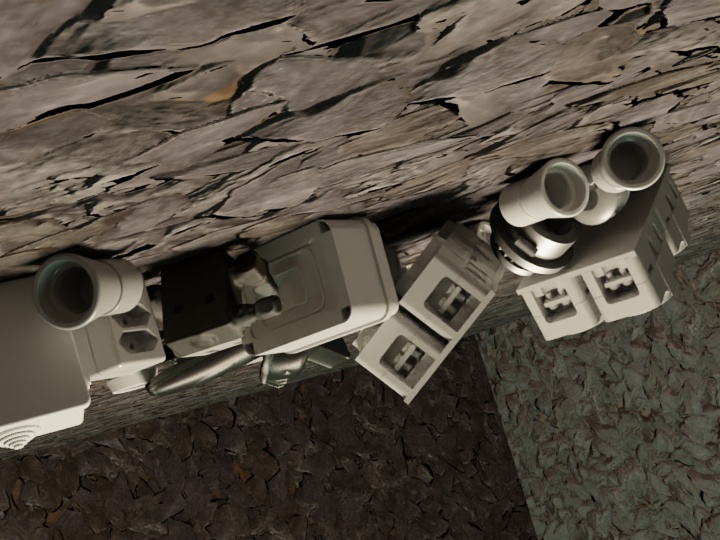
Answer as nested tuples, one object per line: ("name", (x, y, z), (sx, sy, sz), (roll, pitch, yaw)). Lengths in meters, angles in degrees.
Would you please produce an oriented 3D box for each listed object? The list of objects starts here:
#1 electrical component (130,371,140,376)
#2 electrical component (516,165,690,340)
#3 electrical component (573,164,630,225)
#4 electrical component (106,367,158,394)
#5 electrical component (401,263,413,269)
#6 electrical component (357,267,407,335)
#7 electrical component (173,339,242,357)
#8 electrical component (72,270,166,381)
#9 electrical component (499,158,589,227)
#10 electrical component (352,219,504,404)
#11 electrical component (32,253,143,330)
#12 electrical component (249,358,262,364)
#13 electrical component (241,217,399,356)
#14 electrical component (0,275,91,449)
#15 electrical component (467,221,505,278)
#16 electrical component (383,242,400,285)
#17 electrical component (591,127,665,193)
("electrical component", (-0.196, 0.061, 0.932), (0.048, 0.048, 0.062), (-10, 163, -40))
("electrical component", (0.220, -0.014, 0.940), (0.105, 0.060, 0.186), (-21, -164, 32))
("electrical component", (0.196, -0.064, 0.862), (0.048, 0.048, 0.062), (-23, 178, 43))
("electrical component", (-0.215, 0.082, 0.993), (0.066, 0.055, 0.048), (-21, 172, 31))
("electrical component", (0.028, 0.021, 1.133), (0.081, 0.042, 0.064), (-17, 171, -2))
("electrical component", (0.013, 0.024, 1.037), (0.079, 0.063, 0.121), (-16, 173, -4))
("electrical component", (-0.115, 0.038, 0.906), (0.089, 0.050, 0.056), (-19, 173, 16))
("electrical component", (-0.181, 0.042, 0.725), (0.077, 0.065, 0.047), (-22, 171, 28))
("electrical component", (0.134, -0.055, 0.805), (0.044, 0.044, 0.065), (-13, 177, -27))
("electrical component", (0.059, 0.025, 0.870), (0.105, 0.060, 0.186), (-53, 177, 13))
("electrical component", (-0.159, 0.011, 0.642), (0.044, 0.044, 0.065), (-19, 177, 16))
("electrical component", (-0.108, 0.070, 1.164), (0.080, 0.051, 0.080), (-16, 173, -2))
("electrical component", (-0.035, 0.013, 0.788), (0.113, 0.078, 0.057), (-22, 168, 37))
("electrical component", (-0.217, 0.058, 0.644), (0.100, 0.099, 0.048), (-14, 160, -21))
("electrical component", (0.101, -0.013, 0.998), (0.047, 0.055, 0.055), (-16, 174, 30))
("electrical component", (0.000, 0.000, 0.898), (0.055, 0.045, 0.045), (-11, 171, -40))
("electrical component", (0.188, -0.075, 0.771), (0.044, 0.044, 0.065), (-17, 178, 0))
